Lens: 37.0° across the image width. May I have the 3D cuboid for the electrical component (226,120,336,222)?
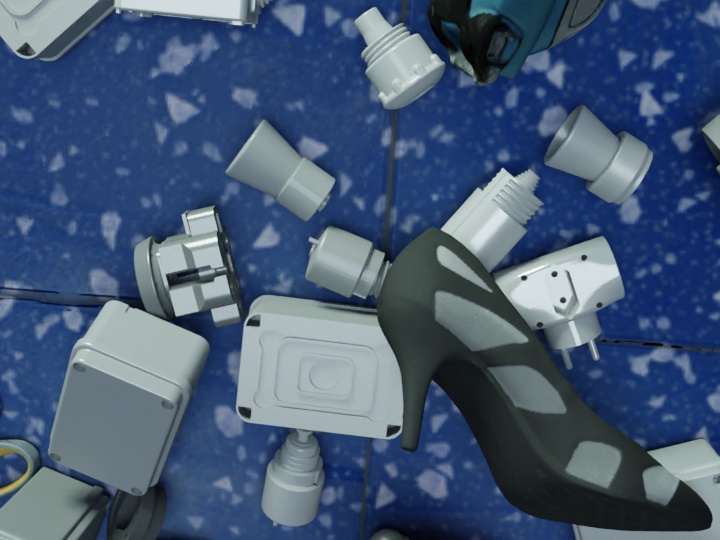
[{"bbox_3d":[-0.049,-0.062,0.705,0.065,0.044,0.044,35,100,-10],"label":"electrical component"}]

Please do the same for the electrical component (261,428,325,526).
[{"bbox_3d":[-0.044,0.139,0.737,0.040,0.040,0.078,12,117,0],"label":"electrical component"}]

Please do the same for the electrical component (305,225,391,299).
[{"bbox_3d":[0.000,0.000,0.715,0.078,0.040,0.040,23,101,-3],"label":"electrical component"}]

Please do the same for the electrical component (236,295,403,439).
[{"bbox_3d":[-0.022,0.063,0.720,0.113,0.057,0.078,7,101,1],"label":"electrical component"}]

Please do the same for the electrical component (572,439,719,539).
[{"bbox_3d":[0.203,0.184,0.736,0.109,0.056,0.108,-15,100,5],"label":"electrical component"}]

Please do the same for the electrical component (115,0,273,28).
[{"bbox_3d":[-0.098,-0.186,0.671,0.096,0.061,0.061,6,101,1],"label":"electrical component"}]

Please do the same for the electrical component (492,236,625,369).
[{"bbox_3d":[0.137,0.027,0.713,0.077,0.043,0.079,-19,100,6],"label":"electrical component"}]

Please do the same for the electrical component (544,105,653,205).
[{"bbox_3d":[0.153,-0.073,0.692,0.055,0.045,0.045,31,101,-4],"label":"electrical component"}]

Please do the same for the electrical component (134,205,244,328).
[{"bbox_3d":[-0.114,0.002,0.711,0.057,0.058,0.078,-13,100,2],"label":"electrical component"}]

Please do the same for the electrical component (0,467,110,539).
[{"bbox_3d":[-0.226,0.206,0.730,0.056,0.108,0.108,22,101,0],"label":"electrical component"}]

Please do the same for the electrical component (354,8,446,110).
[{"bbox_3d":[0.021,-0.137,0.686,0.048,0.048,0.062,-35,92,8],"label":"electrical component"}]

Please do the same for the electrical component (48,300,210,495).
[{"bbox_3d":[-0.153,0.086,0.706,0.078,0.057,0.113,24,129,-3],"label":"electrical component"}]

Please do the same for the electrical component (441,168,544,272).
[{"bbox_3d":[0.087,-0.033,0.703,0.043,0.043,0.081,40,100,-6],"label":"electrical component"}]

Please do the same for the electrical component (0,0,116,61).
[{"bbox_3d":[-0.210,-0.196,0.675,0.078,0.057,0.113,-39,98,9],"label":"electrical component"}]

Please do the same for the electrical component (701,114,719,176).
[{"bbox_3d":[0.259,-0.066,0.666,0.064,0.099,0.099,-35,98,15],"label":"electrical component"}]
